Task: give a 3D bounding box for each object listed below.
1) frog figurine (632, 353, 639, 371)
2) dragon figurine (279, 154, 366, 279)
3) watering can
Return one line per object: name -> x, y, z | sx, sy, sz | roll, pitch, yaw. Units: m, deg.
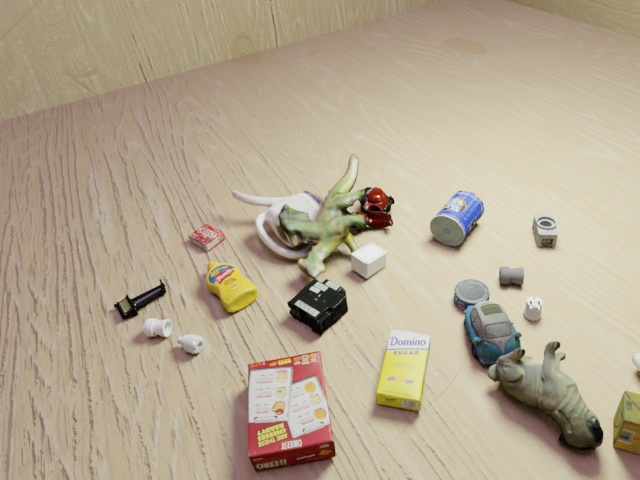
frog figurine -> 0.680, 0.255, 1.016 | 0.161, 0.122, 0.137 | -34, 12, -17
dragon figurine -> 0.004, -0.073, 1.454 | 0.243, 0.420, 0.119 | -1, -32, -2
watering can -> -0.104, -0.084, 1.560 | 0.226, 0.101, 0.353 | -28, 56, -22
